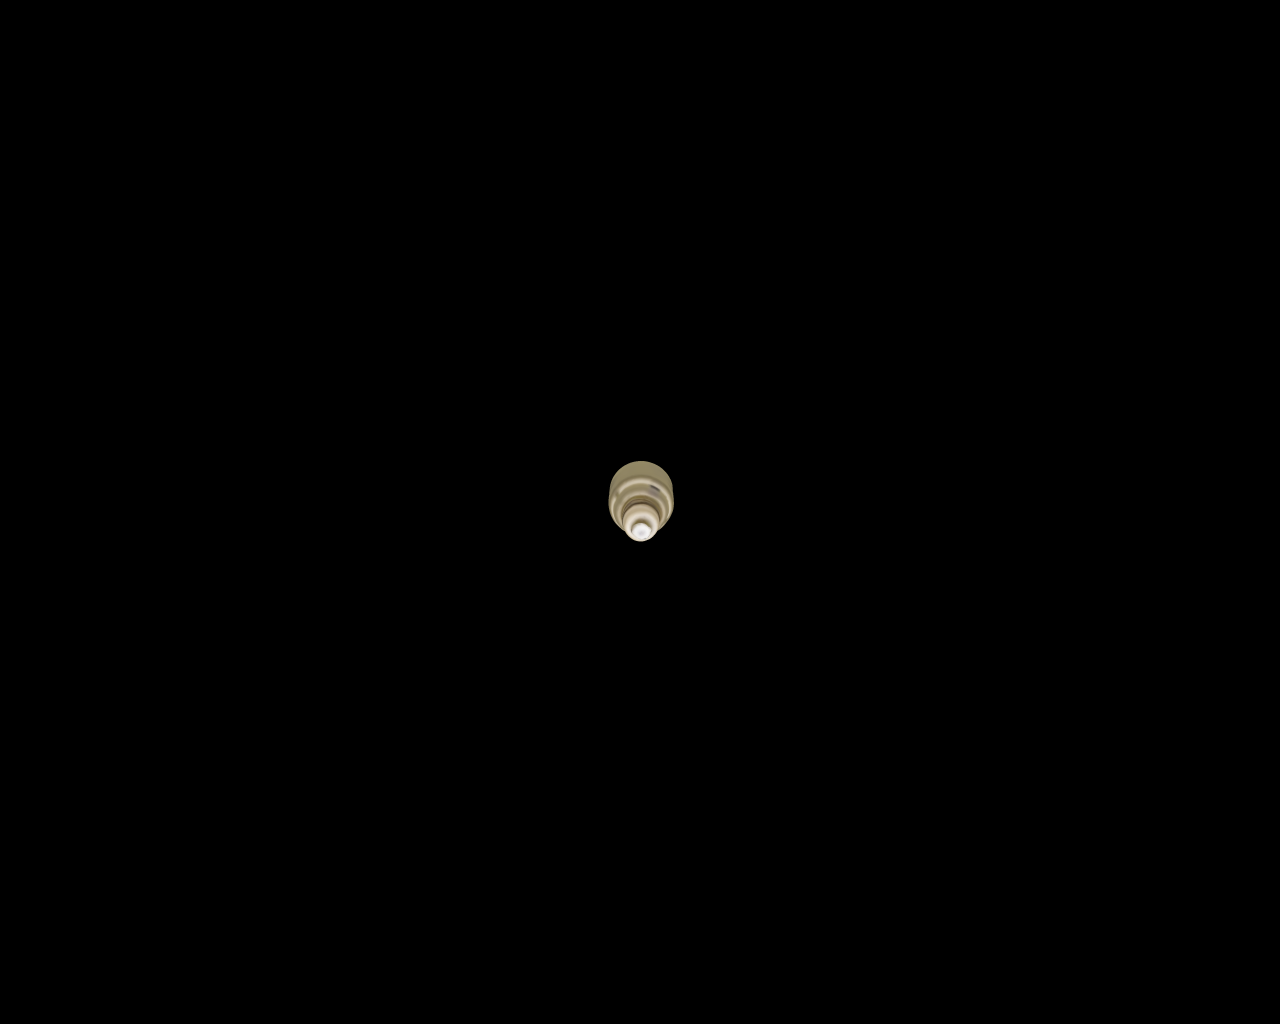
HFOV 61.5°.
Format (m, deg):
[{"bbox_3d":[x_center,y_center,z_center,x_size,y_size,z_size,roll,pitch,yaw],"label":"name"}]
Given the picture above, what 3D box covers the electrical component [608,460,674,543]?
[{"bbox_3d":[0.001,-0.003,0.650,0.040,0.040,0.078,0,23,0],"label":"electrical component"}]
